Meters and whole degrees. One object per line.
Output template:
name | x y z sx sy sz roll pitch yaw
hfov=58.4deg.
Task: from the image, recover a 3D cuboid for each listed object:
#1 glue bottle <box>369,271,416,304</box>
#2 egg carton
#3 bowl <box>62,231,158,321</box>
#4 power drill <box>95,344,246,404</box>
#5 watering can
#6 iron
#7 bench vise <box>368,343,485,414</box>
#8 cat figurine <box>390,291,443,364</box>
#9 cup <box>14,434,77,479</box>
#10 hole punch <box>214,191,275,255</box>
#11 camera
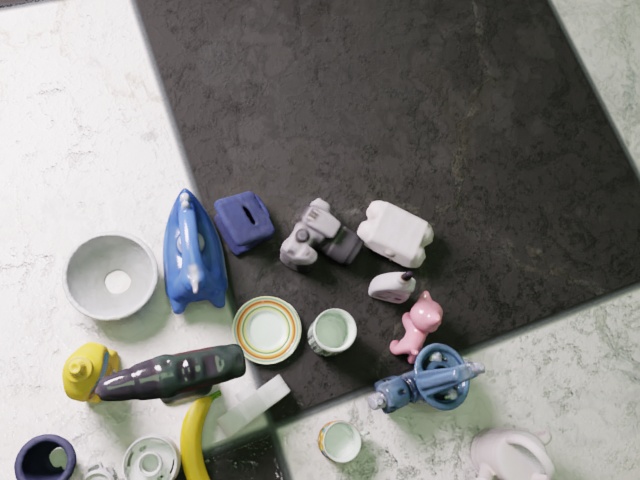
glue bottle | 0.148 0.084 1.095 0.078 0.173 0.037 16 72 -5
egg carton | 0.155 -0.011 1.179 0.150 0.069 0.107 25 71 -2
bowl | -0.381 0.072 1.059 0.167 0.074 0.167 3 73 -9
power drill | -0.240 0.232 0.966 0.230 0.208 0.075 -13 76 -13
watering can | 0.351 0.398 1.028 0.101 0.194 0.173 37 71 3
iron | -0.242 0.001 1.069 0.119 0.141 0.258 -8 75 -12
bench vise | 0.199 0.267 1.026 0.208 0.219 0.121 -35 82 -17
cat figurine | 0.196 0.169 1.108 0.067 0.117 0.128 24 71 -2
cup | -0.440 0.381 0.948 0.092 0.095 0.118 -14 77 -13
hole punch | -0.148 -0.041 1.124 0.101 0.091 0.108 -29 80 -16
camera | 0.010 0.004 1.133 0.137 0.100 0.143 32 71 0
